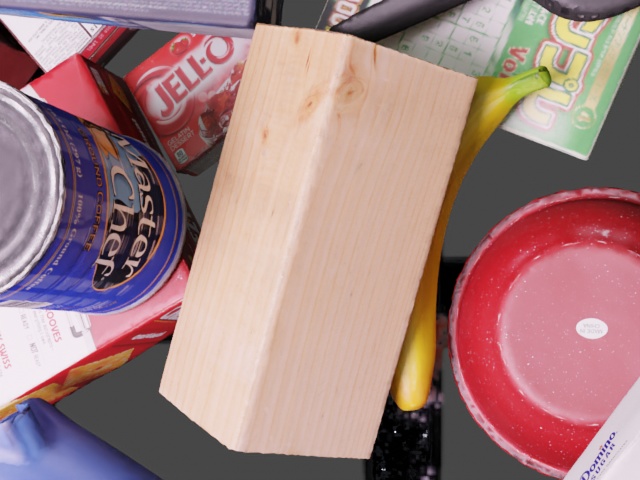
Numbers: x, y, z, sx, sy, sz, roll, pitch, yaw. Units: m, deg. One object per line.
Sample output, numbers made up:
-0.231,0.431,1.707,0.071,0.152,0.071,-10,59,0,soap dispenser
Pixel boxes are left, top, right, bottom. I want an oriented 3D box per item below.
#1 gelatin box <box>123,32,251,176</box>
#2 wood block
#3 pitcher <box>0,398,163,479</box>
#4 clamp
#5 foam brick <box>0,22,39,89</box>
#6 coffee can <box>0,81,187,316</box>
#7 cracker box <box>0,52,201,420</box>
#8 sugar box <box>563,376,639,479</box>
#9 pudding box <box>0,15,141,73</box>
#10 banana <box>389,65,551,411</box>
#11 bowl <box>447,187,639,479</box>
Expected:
-0.065,-0.093,0.647,0.089,0.030,0.073,-34,75,12,gelatin box
-0.004,0.001,0.561,0.090,0.090,0.206,23,99,54,wood block
-0.097,0.206,0.586,0.243,0.149,0.145,26,78,15,pitcher
0.109,-0.161,0.568,0.210,0.036,0.165,19,105,6,clamp
-0.230,-0.127,0.692,0.078,0.053,0.051,45,98,16,foam brick
-0.140,-0.016,0.533,0.103,0.140,0.103,-2,84,15,coffee can
-0.184,0.015,0.654,0.214,0.072,0.164,-31,78,11,cracker box
0.201,0.150,0.499,0.176,0.048,0.093,34,94,-5,sugar box
-0.164,-0.164,0.683,0.090,0.039,0.113,-44,76,8,pudding box
0.061,-0.008,0.585,0.070,0.037,0.198,29,102,54,banana
0.141,0.049,0.554,0.162,0.055,0.162,-2,84,17,bowl
